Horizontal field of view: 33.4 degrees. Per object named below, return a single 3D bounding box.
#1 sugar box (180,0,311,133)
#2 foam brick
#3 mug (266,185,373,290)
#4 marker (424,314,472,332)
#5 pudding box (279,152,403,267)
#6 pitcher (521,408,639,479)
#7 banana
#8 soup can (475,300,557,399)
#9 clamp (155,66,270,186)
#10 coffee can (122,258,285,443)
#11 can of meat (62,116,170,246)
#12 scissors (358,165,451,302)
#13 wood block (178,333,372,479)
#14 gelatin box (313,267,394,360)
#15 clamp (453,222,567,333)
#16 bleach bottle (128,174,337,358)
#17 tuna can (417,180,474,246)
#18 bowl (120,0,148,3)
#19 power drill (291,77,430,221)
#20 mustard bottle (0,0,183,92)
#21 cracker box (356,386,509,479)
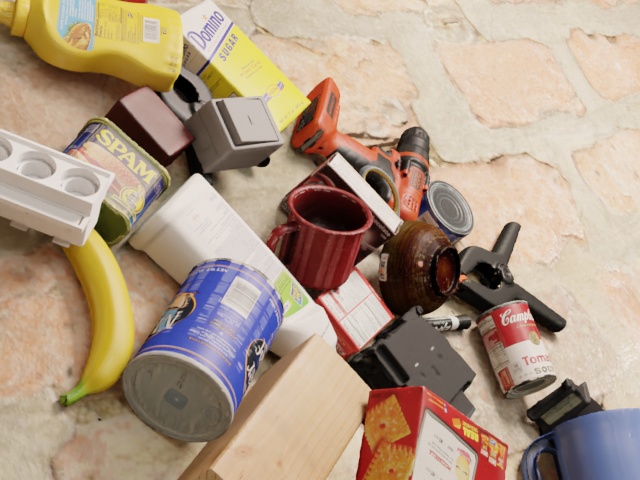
[{"bbox_3d":[-0.100,-0.197,1.252,0.176,0.048,0.093,47,39,-6],"label":"sugar box"},{"bbox_3d":[-0.180,-0.110,1.099,0.078,0.053,0.051,49,38,-4],"label":"foam brick"},{"bbox_3d":[-0.007,0.001,1.137,0.117,0.082,0.093,-13,42,-37],"label":"mug"},{"bbox_3d":[0.139,0.100,1.267,0.120,0.020,0.020,0,60,-44],"label":"marker"},{"bbox_3d":[0.023,-0.030,1.202,0.113,0.090,0.039,44,38,-8],"label":"pudding box"},{"bbox_3d":[0.334,0.321,1.202,0.144,0.149,0.243,25,49,-45],"label":"pitcher"},{"bbox_3d":[-0.202,0.055,0.957,0.069,0.037,0.198,14,51,-37],"label":"banana"},{"bbox_3d":[0.239,0.134,1.299,0.068,0.069,0.102,4,58,-42],"label":"soup can"},{"bbox_3d":[-0.138,-0.126,1.165,0.171,0.039,0.120,47,34,-1],"label":"clamp"},{"bbox_3d":[-0.103,0.098,0.966,0.102,0.103,0.140,41,39,-11],"label":"coffee can"},{"bbox_3d":[-0.208,-0.055,1.026,0.102,0.058,0.083,42,41,-11],"label":"can of meat"},{"bbox_3d":[0.081,0.009,1.277,0.096,0.016,0.201,-28,107,-13],"label":"scissors"},{"bbox_3d":[-0.042,0.189,0.962,0.090,0.091,0.205,47,38,-5],"label":"wood block"},{"bbox_3d":[0.032,0.080,1.171,0.073,0.030,0.089,52,39,1],"label":"gelatin box"},{"bbox_3d":[0.237,0.059,1.382,0.209,0.036,0.164,-10,68,-49],"label":"clamp"},{"bbox_3d":[-0.070,0.054,1.068,0.251,0.068,0.102,47,40,-9],"label":"bleach bottle"},{"bbox_3d":[0.159,-0.035,1.383,0.086,0.034,0.086,25,45,-28],"label":"tuna can"},{"bbox_3d":[-0.250,-0.313,1.193,0.162,0.055,0.162,26,44,-28],"label":"bowl"},{"bbox_3d":[0.061,-0.119,1.336,0.187,0.057,0.184,35,41,-19],"label":"power drill"},{"bbox_3d":[-0.240,-0.215,1.102,0.191,0.058,0.096,10,58,-22],"label":"mustard bottle"},{"bbox_3d":[0.098,0.264,0.986,0.164,0.072,0.213,38,54,-41],"label":"cracker box"}]
